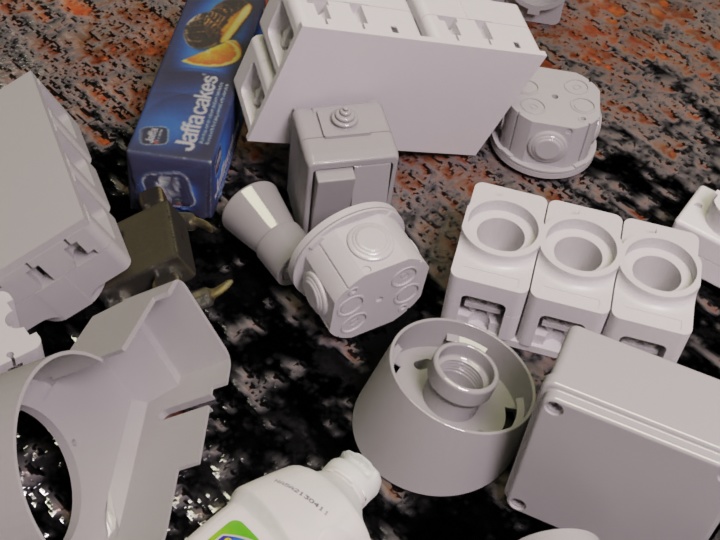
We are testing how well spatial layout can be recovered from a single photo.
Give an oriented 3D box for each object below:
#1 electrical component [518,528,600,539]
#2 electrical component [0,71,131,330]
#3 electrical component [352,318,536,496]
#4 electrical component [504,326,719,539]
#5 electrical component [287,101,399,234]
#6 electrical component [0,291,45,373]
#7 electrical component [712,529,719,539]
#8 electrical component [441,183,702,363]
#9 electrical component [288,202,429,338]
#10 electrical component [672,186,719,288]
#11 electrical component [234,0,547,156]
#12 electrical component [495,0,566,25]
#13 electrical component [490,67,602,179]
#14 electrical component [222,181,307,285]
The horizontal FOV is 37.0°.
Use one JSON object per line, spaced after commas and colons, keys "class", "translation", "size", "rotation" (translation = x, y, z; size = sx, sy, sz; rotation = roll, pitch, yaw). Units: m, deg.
{"class": "electrical component", "translation": [0.103, 0.169, 0.548], "size": [0.078, 0.058, 0.057], "rotation": [-2, 51, -7]}
{"class": "electrical component", "translation": [-0.212, -0.041, 0.681], "size": [0.089, 0.061, 0.150], "rotation": [-31, 52, 2]}
{"class": "electrical component", "translation": [0.051, 0.078, 0.635], "size": [0.099, 0.064, 0.099], "rotation": [13, 40, -11]}
{"class": "electrical component", "translation": [0.145, 0.099, 0.581], "size": [0.109, 0.108, 0.056], "rotation": [21, 47, 13]}
{"class": "electrical component", "translation": [-0.012, -0.067, 0.720], "size": [0.062, 0.096, 0.061], "rotation": [-7, 52, -13]}
{"class": "electrical component", "translation": [-0.227, 0.063, 0.607], "size": [0.089, 0.055, 0.050], "rotation": [-28, 57, -27]}
{"class": "electrical component", "translation": [0.229, 0.176, 0.559], "size": [0.100, 0.048, 0.099], "rotation": [13, 48, 6]}
{"class": "electrical component", "translation": [0.136, 0.005, 0.696], "size": [0.150, 0.061, 0.089], "rotation": [14, 48, 7]}
{"class": "electrical component", "translation": [0.000, 0.000, 0.674], "size": [0.080, 0.080, 0.051], "rotation": [-20, 59, -23]}
{"class": "electrical component", "translation": [0.253, -0.032, 0.731], "size": [0.066, 0.076, 0.047], "rotation": [30, 52, 20]}
{"class": "electrical component", "translation": [0.018, -0.141, 0.747], "size": [0.186, 0.105, 0.060], "rotation": [0, 55, -29]}
{"class": "electrical component", "translation": [0.106, -0.271, 0.922], "size": [0.150, 0.089, 0.061], "rotation": [10, 48, 2]}
{"class": "electrical component", "translation": [0.141, -0.111, 0.807], "size": [0.080, 0.051, 0.080], "rotation": [3, 48, -4]}
{"class": "electrical component", "translation": [-0.056, -0.022, 0.713], "size": [0.044, 0.044, 0.065], "rotation": [-26, 60, -27]}
